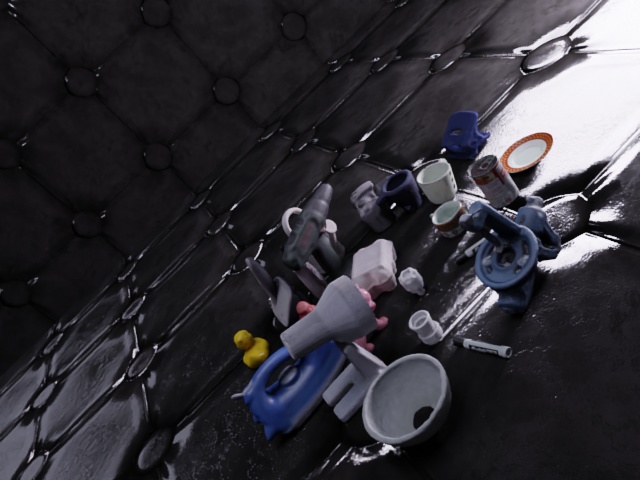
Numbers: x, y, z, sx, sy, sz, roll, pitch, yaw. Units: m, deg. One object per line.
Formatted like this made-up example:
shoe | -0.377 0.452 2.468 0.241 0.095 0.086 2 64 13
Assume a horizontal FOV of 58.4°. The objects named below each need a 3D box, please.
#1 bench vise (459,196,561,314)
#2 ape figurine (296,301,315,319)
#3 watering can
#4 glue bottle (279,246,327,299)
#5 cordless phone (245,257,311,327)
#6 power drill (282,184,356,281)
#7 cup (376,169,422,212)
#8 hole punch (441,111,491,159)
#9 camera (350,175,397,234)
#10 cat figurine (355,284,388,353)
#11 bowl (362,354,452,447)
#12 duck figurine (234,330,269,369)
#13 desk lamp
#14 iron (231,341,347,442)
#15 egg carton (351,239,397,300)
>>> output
bench vise | 0.320 -0.009 1.002 0.121 0.220 0.207 -20 34 39
ape figurine | -0.023 0.181 1.349 0.077 0.092 0.076 -33 28 20
watering can | -0.021 -0.011 1.521 0.172 0.194 0.101 -30 29 26
glue bottle | -0.045 0.074 1.450 0.037 0.173 0.078 -37 26 11
cordless phone | -0.121 0.127 1.464 0.094 0.185 0.147 -47 26 -8
power drill | 0.013 0.005 1.431 0.075 0.209 0.230 -1 48 54
cup | 0.207 -0.108 1.458 0.118 0.095 0.091 -44 26 -1
hole punch | 0.368 -0.271 1.481 0.101 0.091 0.108 -50 27 -14
camera | 0.158 -0.111 1.526 0.137 0.101 0.143 -40 26 7
cat figurine | 0.079 0.159 1.208 0.067 0.118 0.128 -8 43 50
bowl | 0.157 0.280 0.962 0.167 0.075 0.167 -33 27 20
duck figurine | -0.180 0.269 1.448 0.077 0.086 0.104 -40 26 6
desk lamp | 0.039 0.201 1.090 0.203 0.214 0.117 -46 26 -6
iron | -0.060 0.279 1.197 0.258 0.142 0.118 -49 26 -11
egg carton | 0.128 0.067 1.335 0.107 0.069 0.150 -30 29 25
